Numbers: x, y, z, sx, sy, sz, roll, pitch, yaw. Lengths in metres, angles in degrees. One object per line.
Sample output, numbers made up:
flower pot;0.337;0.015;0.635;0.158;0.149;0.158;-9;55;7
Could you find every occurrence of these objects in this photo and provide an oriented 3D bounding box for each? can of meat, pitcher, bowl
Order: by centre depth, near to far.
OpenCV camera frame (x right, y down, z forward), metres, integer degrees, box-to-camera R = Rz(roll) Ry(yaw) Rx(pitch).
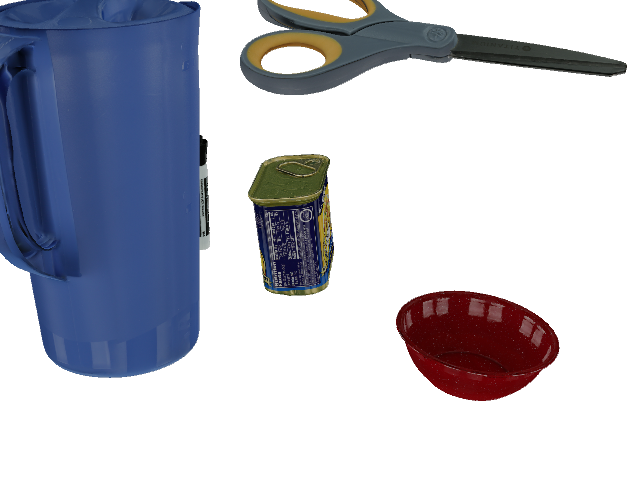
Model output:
pitcher;-0.145;-0.034;0.694;0.149;0.243;0.145;-7;22;-16
can of meat;-0.020;-0.013;0.857;0.057;0.084;0.102;-3;23;7
bowl;0.153;0.112;1.064;0.162;0.055;0.162;5;26;-2

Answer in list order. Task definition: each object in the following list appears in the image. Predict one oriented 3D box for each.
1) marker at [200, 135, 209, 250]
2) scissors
marker;-0.120;-0.047;1.057;0.020;0.121;0.020;1;28;-1
scissors;0.045;-0.092;0.552;0.202;0.096;0.016;24;-32;23
